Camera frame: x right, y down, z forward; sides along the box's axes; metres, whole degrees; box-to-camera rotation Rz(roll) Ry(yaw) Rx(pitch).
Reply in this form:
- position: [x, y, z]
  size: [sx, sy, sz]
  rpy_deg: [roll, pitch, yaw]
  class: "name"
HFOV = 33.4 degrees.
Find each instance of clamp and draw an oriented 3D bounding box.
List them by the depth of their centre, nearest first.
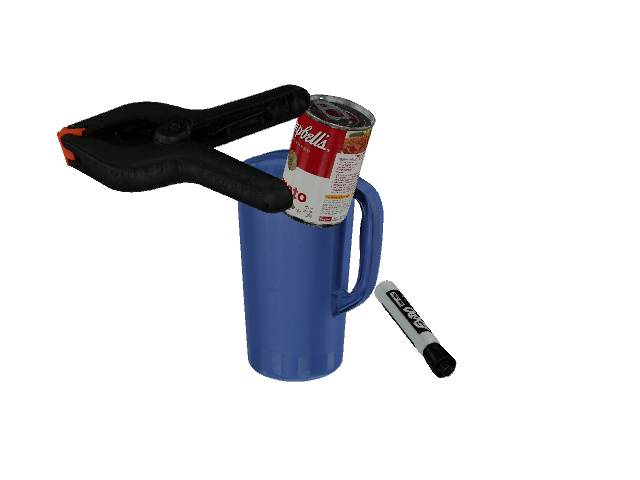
- position: [-0.087, -0.070, 0.722]
  size: [0.171, 0.039, 0.120]
  rpy_deg: [8, 39, 12]
  class: "clamp"

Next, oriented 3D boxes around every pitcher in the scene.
- position: [-0.018, 0.028, 1.165]
  size: [0.145, 0.243, 0.149]
  rpy_deg: [-3, 18, -11]
  class: "pitcher"

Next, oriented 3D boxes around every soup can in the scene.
- position: [0.004, -0.072, 0.963]
  size: [0.068, 0.102, 0.068]
  rpy_deg: [12, 28, -7]
  class: "soup can"

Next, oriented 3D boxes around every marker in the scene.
- position: [0.073, 0.068, 0.827]
  size: [0.020, 0.020, 0.121]
  rpy_deg: [0, 27, -22]
  class: "marker"
